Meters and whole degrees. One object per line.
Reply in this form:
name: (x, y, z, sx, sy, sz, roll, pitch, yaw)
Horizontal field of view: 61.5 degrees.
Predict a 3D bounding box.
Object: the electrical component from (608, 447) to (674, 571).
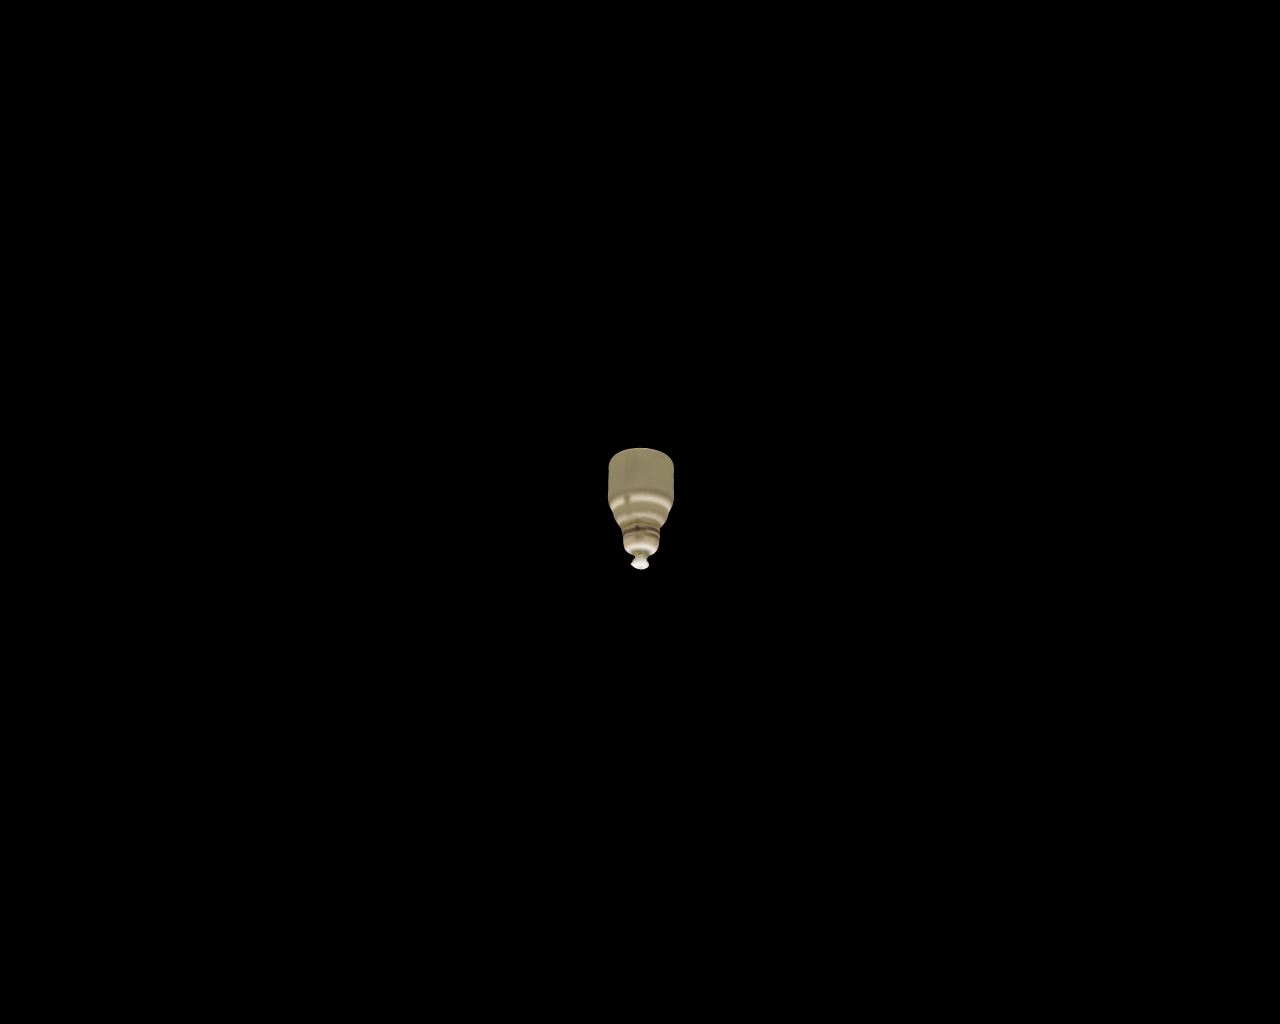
electrical component: (0.001, -0.003, 0.650, 0.040, 0.078, 0.040, 0, -25, 0)
